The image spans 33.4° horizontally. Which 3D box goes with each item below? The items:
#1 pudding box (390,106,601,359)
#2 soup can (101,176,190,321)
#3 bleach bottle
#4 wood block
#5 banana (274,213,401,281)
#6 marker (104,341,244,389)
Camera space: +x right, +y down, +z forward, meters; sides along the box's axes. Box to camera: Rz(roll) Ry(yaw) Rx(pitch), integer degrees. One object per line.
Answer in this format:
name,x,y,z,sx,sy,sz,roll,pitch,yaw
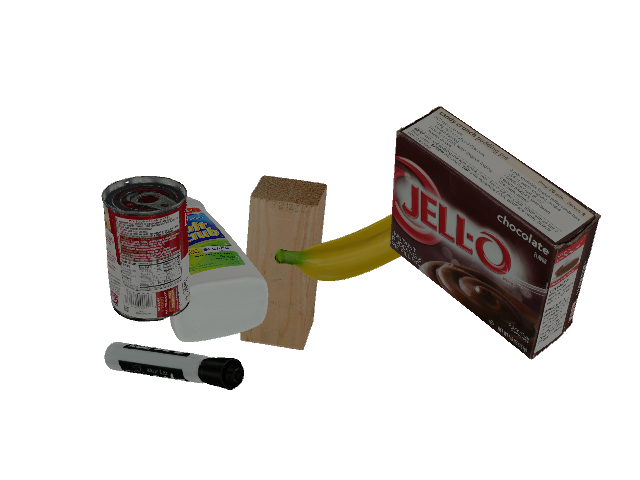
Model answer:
pudding box,0.087,-0.005,0.565,0.039,0.090,0.114,-36,56,-26
soup can,-0.141,0.007,0.875,0.068,0.102,0.068,1,28,-1
bleach bottle,-0.145,0.010,1.120,0.102,0.068,0.251,-9,31,-24
wood block,-0.050,0.029,1.421,0.090,0.206,0.090,8,23,5
banana,0.062,-0.010,0.897,0.198,0.037,0.069,-27,-21,9
marker,-0.092,0.078,0.669,0.121,0.020,0.020,2,1,43
